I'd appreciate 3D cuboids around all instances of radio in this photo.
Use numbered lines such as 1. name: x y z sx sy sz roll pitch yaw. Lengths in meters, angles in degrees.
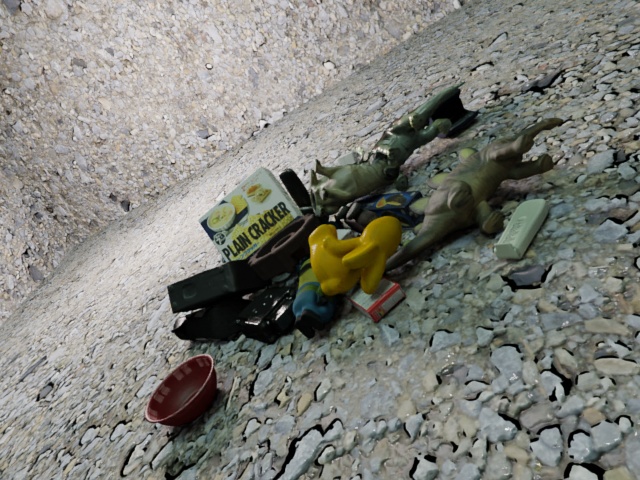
1. radio: -0.235 0.105 1.230 0.230 0.073 0.131 -22 -11 33

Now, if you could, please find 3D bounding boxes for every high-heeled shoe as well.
1. high-heeled shoe: -0.229 0.184 1.240 0.249 0.086 0.145 -13 -6 8

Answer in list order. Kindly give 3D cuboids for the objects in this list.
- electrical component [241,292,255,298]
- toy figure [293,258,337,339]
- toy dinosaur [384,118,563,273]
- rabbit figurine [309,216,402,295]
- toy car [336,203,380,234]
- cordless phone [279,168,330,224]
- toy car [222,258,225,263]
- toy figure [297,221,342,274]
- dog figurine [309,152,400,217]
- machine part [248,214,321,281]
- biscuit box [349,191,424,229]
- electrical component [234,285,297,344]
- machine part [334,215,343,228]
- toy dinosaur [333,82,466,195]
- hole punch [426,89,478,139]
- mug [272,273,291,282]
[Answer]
1. electrical component: -0.177 0.102 1.332 0.078 0.045 0.102 11 45 22
2. toy figure: -0.007 0.102 1.025 0.082 0.089 0.180 -18 24 23
3. toy dinosaur: 0.261 -0.073 0.999 0.471 0.105 0.199 -41 14 -2
4. rabbit figurine: 0.069 0.019 0.964 0.173 0.121 0.162 -31 19 18
5. toy car: 0.089 -0.039 1.125 0.053 0.089 0.202 -55 6 -1
6. cordless phone: -0.075 -0.089 1.381 0.147 0.184 0.089 -13 26 43
7. toy car: -0.195 0.021 1.409 0.162 0.103 0.109 -22 1 26
8. toy figure: -0.005 0.024 1.221 0.154 0.064 0.057 -50 -9 -24
9. dog figurine: 0.079 -0.122 1.234 0.191 0.121 0.172 -8 -10 -13
10. machine part: -0.069 0.016 1.147 0.179 0.056 0.179 -35 14 10
11. biscuit box: 0.145 -0.063 1.187 0.063 0.059 0.203 -46 24 -26
12. electrical component: -0.097 0.150 1.099 0.134 0.058 0.115 -5 38 52
13. machine part: -0.003 -0.004 1.308 0.139 0.039 0.084 -39 14 -5
14. toy dinosaur: 0.196 -0.245 1.362 0.405 0.131 0.192 -45 28 -11
15. hole punch: 0.346 -0.324 1.430 0.142 0.092 0.115 -38 -7 -1
16. mug: -0.109 0.051 1.298 0.109 0.080 0.107 -30 13 16
